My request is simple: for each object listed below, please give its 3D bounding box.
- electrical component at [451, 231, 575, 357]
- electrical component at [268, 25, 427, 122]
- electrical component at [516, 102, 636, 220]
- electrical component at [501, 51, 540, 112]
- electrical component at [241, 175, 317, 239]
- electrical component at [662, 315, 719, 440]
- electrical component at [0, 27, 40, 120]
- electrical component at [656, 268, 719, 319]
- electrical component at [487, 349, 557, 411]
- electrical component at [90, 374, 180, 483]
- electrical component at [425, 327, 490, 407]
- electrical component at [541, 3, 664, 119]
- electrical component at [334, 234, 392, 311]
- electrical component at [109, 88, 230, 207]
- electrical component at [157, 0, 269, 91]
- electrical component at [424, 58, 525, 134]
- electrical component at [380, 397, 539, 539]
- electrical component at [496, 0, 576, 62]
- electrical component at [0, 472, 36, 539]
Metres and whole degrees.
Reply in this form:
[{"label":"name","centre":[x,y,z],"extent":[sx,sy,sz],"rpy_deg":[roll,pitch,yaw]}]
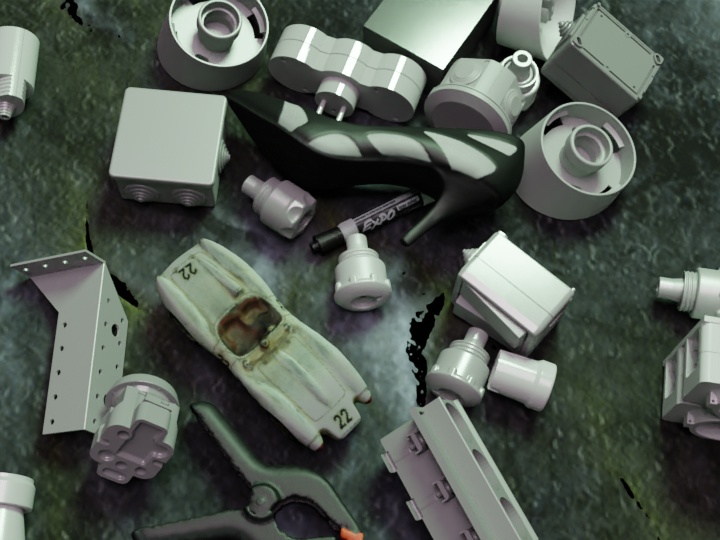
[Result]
[{"label":"electrical component","centre":[0.116,0.020,0.878],"extent":[0.096,0.061,0.061],"rpy_deg":[39,71,14]},{"label":"electrical component","centre":[-0.017,-0.162,0.958],"extent":[0.138,0.052,0.073],"rpy_deg":[19,67,6]},{"label":"electrical component","centre":[0.188,-0.096,0.944],"extent":[0.099,0.064,0.099],"rpy_deg":[6,68,-14]},{"label":"electrical component","centre":[0.140,-0.171,0.963],"extent":[0.043,0.062,0.043],"rpy_deg":[1,66,-2]},{"label":"electrical component","centre":[-0.072,-0.058,0.915],"extent":[0.062,0.043,0.043],"rpy_deg":[33,69,14]},{"label":"electrical component","centre":[0.340,0.097,0.829],"extent":[0.186,0.105,0.060],"rpy_deg":[9,66,2]},{"label":"electrical component","centre":[-0.311,-0.170,0.955],"extent":[0.043,0.043,0.081],"rpy_deg":[0,66,-2]},{"label":"electrical component","centre":[0.280,0.019,0.896],"extent":[0.062,0.048,0.048],"rpy_deg":[9,66,9]},{"label":"electrical component","centre":[0.129,0.087,0.860],"extent":[0.046,0.040,0.040],"rpy_deg":[19,67,3]},{"label":"electrical component","centre":[-0.169,0.117,0.820],"extent":[0.058,0.078,0.057],"rpy_deg":[27,36,-20]},{"label":"electrical component","centre":[0.084,0.075,0.863],"extent":[0.048,0.048,0.062],"rpy_deg":[24,62,8]},{"label":"electrical component","centre":[0.209,-0.185,0.962],"extent":[0.096,0.061,0.061],"rpy_deg":[39,58,-6]},{"label":"electrical component","centre":[0.000,0.000,0.893],"extent":[0.048,0.048,0.062],"rpy_deg":[-5,60,-4]},{"label":"electrical component","centre":[-0.162,-0.104,0.929],"extent":[0.100,0.048,0.099],"rpy_deg":[5,66,0]},{"label":"electrical component","centre":[-0.133,-0.214,0.984],"extent":[0.099,0.064,0.099],"rpy_deg":[5,71,-14]},{"label":"electrical component","centre":[0.101,-0.142,0.940],"extent":[0.080,0.080,0.051],"rpy_deg":[27,63,9]},{"label":"electrical component","centre":[0.071,0.164,0.808],"extent":[0.063,0.079,0.121],"rpy_deg":[-35,69,15]},{"label":"electrical component","centre":[0.162,-0.243,0.979],"extent":[0.064,0.099,0.099],"rpy_deg":[17,67,12]},{"label":"electrical component","centre":[-0.268,0.183,0.801],"extent":[0.045,0.045,0.055],"rpy_deg":[3,66,-1]}]
